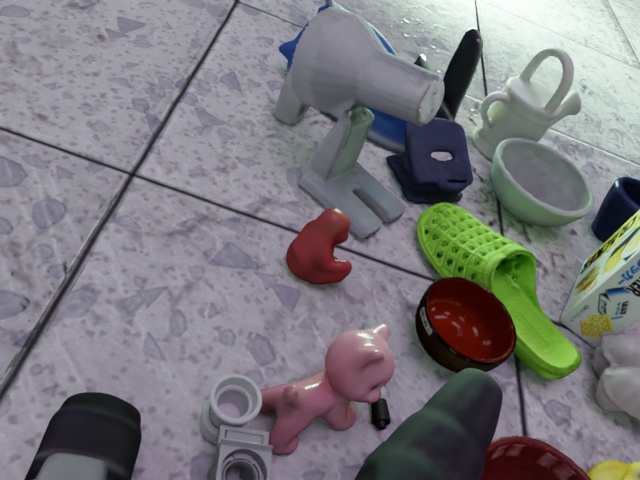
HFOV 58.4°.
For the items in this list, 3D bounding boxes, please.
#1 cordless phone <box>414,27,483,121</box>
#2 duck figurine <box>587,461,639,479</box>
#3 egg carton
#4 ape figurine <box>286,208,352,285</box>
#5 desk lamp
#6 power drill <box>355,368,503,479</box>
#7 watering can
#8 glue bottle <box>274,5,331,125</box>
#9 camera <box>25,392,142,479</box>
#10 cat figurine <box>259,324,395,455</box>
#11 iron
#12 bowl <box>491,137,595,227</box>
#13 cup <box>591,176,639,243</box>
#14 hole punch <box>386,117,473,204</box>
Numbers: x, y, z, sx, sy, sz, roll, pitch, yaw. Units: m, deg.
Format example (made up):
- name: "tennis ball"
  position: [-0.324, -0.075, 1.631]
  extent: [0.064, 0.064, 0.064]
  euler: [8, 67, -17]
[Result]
- name: "cordless phone"
  position: [0.203, -0.265, 0.911]
  extent: [0.094, 0.185, 0.147]
  euler: [8, 48, -19]
- name: "duck figurine"
  position: [0.322, 0.250, 0.572]
  extent: [0.105, 0.086, 0.077]
  euler: [-6, 54, -30]
- name: "egg carton"
  position: [0.402, 0.179, 0.687]
  extent: [0.150, 0.069, 0.107]
  euler: [23, 45, -4]
- name: "ape figurine"
  position: [0.006, 0.002, 0.642]
  extent: [0.076, 0.092, 0.077]
  euler: [4, 49, -22]
- name: "desk lamp"
  position: [0.051, -0.148, 0.713]
  extent: [0.203, 0.213, 0.118]
  euler: [43, 47, 15]
- name: "power drill"
  position: [0.024, 0.205, 0.385]
  extent: [0.075, 0.208, 0.230]
  euler: [37, 45, 10]
- name: "watering can"
  position: [0.345, -0.223, 0.933]
  extent: [0.173, 0.194, 0.100]
  euler: [-20, 61, -37]
- name: "glue bottle"
  position: [-0.015, -0.246, 0.798]
  extent: [0.037, 0.173, 0.078]
  euler: [31, 45, 4]
- name: "camera"
  position: [-0.155, 0.180, 0.400]
  extent: [0.143, 0.100, 0.137]
  euler: [16, 46, -12]
- name: "cat figurine"
  position: [0.014, 0.126, 0.516]
  extent: [0.128, 0.117, 0.067]
  euler: [-13, 57, -34]
- name: "iron"
  position: [0.065, -0.260, 0.871]
  extent: [0.258, 0.141, 0.119]
  euler: [42, 46, 14]
- name: "bowl"
  position: [0.326, -0.076, 0.877]
  extent: [0.168, 0.074, 0.167]
  euler: [13, 46, -14]
- name: "cup"
  position: [0.487, -0.035, 0.902]
  extent: [0.118, 0.095, 0.091]
  euler: [10, 47, -17]
- name: "hole punch"
  position: [0.167, -0.113, 0.824]
  extent: [0.109, 0.091, 0.101]
  euler: [-3, 52, -27]
